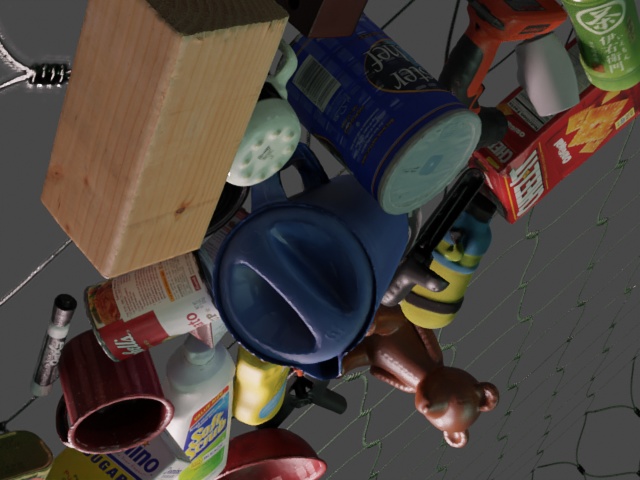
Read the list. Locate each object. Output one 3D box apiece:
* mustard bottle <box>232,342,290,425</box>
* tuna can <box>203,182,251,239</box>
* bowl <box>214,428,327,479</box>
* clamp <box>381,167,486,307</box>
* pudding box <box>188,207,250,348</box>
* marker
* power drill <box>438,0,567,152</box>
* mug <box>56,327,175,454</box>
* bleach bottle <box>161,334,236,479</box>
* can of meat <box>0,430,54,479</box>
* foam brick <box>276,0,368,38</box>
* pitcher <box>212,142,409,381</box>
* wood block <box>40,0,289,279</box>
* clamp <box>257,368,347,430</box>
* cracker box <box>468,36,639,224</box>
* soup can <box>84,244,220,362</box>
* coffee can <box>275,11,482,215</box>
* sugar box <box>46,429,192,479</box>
[{"bbox_3d":[-0.064,0.153,1.193,0.192,0.058,0.096,104,13,-52],"label":"mustard bottle"},{"bbox_3d":[-0.099,-0.039,0.872,0.086,0.034,0.086,-34,154,-19],"label":"tuna can"},{"bbox_3d":[-0.074,0.283,1.362,0.162,0.055,0.162,-11,151,-6],"label":"bowl"},{"bbox_3d":[0.112,0.012,1.206,0.164,0.036,0.210,-63,-168,-27],"label":"clamp"},{"bbox_3d":[-0.087,0.037,0.987,0.090,0.039,0.113,-48,162,-27],"label":"pudding box"},{"bbox_3d":[-0.226,0.089,0.905,0.020,0.020,0.121,-19,146,-42],"label":"marker"},{"bbox_3d":[0.158,-0.156,1.036,0.184,0.057,0.188,-15,143,-46],"label":"power drill"},{"bbox_3d":[-0.192,0.136,0.942,0.117,0.081,0.093,-41,143,23],"label":"mug"},{"bbox_3d":[-0.141,0.185,1.138,0.102,0.068,0.251,-30,151,-30],"label":"bleach bottle"},{"bbox_3d":[-0.301,0.225,0.971,0.101,0.057,0.084,-9,137,-50],"label":"can of meat"},{"bbox_3d":[0.006,-0.190,0.761,0.051,0.053,0.078,-17,144,-44],"label":"foam brick"},{"bbox_3d":[0.004,0.002,0.927,0.149,0.145,0.242,-64,173,17],"label":"pitcher"},{"bbox_3d":[-0.110,-0.084,0.716,0.090,0.090,0.206,-20,147,-42],"label":"wood block"},{"bbox_3d":[-0.016,0.189,1.335,0.120,0.039,0.172,-16,149,-19],"label":"clamp"},{"bbox_3d":[0.273,-0.132,1.229,0.213,0.072,0.164,-42,155,-1],"label":"cracker box"},{"bbox_3d":[-0.135,0.051,0.886,0.102,0.068,0.068,-23,155,3],"label":"soup can"},{"bbox_3d":[0.044,-0.104,0.851,0.102,0.140,0.103,-34,154,-19],"label":"coffee can"},{"bbox_3d":[-0.225,0.246,1.073,0.176,0.093,0.048,-44,156,0],"label":"sugar box"}]
